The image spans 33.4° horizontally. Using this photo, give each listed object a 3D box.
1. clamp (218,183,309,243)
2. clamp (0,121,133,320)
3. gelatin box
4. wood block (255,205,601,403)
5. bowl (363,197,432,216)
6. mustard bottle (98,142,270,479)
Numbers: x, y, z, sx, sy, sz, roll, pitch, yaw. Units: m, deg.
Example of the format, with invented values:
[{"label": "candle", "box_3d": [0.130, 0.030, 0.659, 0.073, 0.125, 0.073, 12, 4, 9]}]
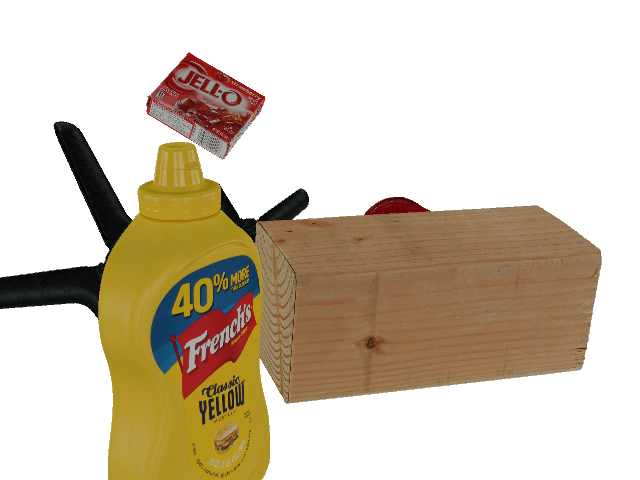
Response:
[{"label": "clamp", "box_3d": [-0.073, -0.010, 1.218, 0.120, 0.039, 0.171, -6, 42, 5]}, {"label": "clamp", "box_3d": [-0.149, 0.010, 0.792, 0.210, 0.164, 0.036, 21, -20, 0]}, {"label": "gelatin box", "box_3d": [-0.109, -0.129, 1.011, 0.089, 0.073, 0.030, 31, -37, 3]}, {"label": "wood block", "box_3d": [0.067, 0.037, 0.700, 0.205, 0.091, 0.090, -4, 23, -18]}, {"label": "bowl", "box_3d": [0.113, 0.026, 1.221, 0.161, 0.162, 0.055, 0, -7, -41]}, {"label": "mustard bottle", "box_3d": [-0.069, 0.045, 0.546, 0.058, 0.192, 0.096, 12, 21, 38]}]
